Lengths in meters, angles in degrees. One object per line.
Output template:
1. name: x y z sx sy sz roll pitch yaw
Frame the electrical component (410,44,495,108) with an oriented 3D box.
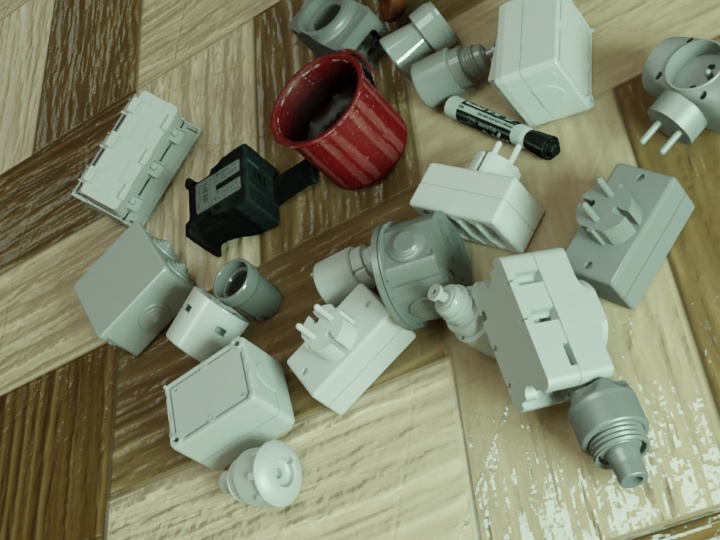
1. electrical component: 0.078 -0.164 0.882 0.078 0.040 0.040 -22 50 26

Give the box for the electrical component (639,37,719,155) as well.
1. electrical component: 0.222 -0.112 0.726 0.079 0.044 0.077 -49 43 0

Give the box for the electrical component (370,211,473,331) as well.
1. electrical component: 0.044 0.000 0.769 0.051 0.080 0.080 -17 52 23

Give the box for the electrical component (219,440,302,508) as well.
1. electrical component: -0.077 0.152 0.789 0.062 0.048 0.048 -18 51 39

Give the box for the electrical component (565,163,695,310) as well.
1. electrical component: 0.165 -0.031 0.694 0.047 0.076 0.083 24 78 46

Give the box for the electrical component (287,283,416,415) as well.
1. electrical component: -0.017 0.050 0.787 0.083 0.076 0.047 -47 43 3

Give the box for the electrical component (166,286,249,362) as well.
1. electrical component: -0.128 0.048 0.895 0.055 0.055 0.047 34 89 47

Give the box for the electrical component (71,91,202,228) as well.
1. electrical component: -0.223 -0.111 1.065 0.079 0.063 0.121 28 78 5

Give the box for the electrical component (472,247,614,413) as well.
1. electrical component: 0.118 0.037 0.680 0.050 0.056 0.089 121 135 -58

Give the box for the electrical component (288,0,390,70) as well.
1. electrical component: -0.019 -0.220 0.988 0.050 0.056 0.089 -51 43 -2

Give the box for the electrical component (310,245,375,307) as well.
1. electrical component: 0.000 0.000 0.833 0.078 0.040 0.040 -27 48 23

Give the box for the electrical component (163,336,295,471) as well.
1. electrical component: -0.104 0.108 0.828 0.096 0.061 0.061 -33 45 17

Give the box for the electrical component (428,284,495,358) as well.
1. electrical component: 0.078 0.030 0.726 0.040 0.078 0.040 -35 40 36

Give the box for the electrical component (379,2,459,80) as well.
1. electrical component: 0.051 -0.197 0.924 0.055 0.045 0.045 -38 44 12

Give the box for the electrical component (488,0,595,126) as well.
1. electrical component: 0.138 -0.167 0.819 0.061 0.062 0.096 -14 54 32

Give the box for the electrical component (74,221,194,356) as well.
1. electrical component: -0.204 0.018 0.981 0.099 0.048 0.099 -46 43 4

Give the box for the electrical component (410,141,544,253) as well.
1. electrical component: 0.094 -0.062 0.794 0.083 0.047 0.075 17 73 44

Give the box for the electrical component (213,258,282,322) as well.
1. electrical component: -0.093 0.018 0.892 0.040 0.046 0.040 -21 50 27

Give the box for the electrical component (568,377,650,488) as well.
1. electrical component: 0.152 0.099 0.639 0.043 0.043 0.062 -32 48 18
